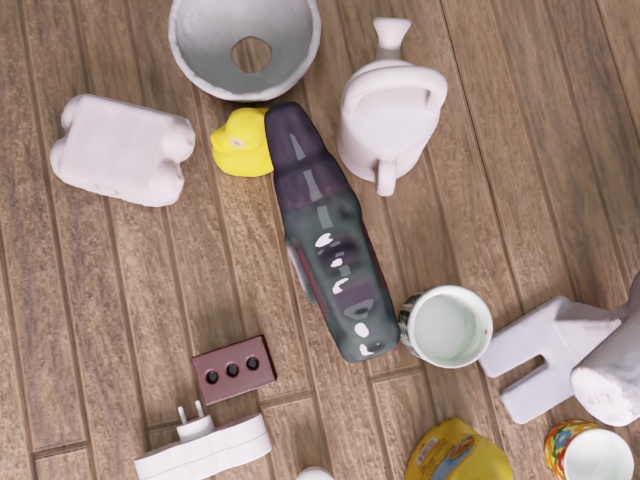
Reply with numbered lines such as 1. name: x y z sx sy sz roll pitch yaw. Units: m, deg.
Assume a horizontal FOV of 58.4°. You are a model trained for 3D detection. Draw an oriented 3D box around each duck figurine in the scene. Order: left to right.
1. duck figurine: -0.073 -0.117 0.628 0.104 0.086 0.077 -22 83 -4

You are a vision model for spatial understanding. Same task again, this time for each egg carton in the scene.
1. egg carton: -0.217 -0.098 0.632 0.150 0.069 0.107 13 82 1

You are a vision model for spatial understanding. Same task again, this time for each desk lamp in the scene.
1. desk lamp: 0.280 0.102 0.538 0.203 0.213 0.118 -30 83 -5

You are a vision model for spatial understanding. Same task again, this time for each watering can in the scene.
1. watering can: 0.067 -0.137 0.578 0.101 0.194 0.173 -20 83 -3

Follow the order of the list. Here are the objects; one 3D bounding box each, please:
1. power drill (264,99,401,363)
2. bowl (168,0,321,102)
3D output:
1. power drill: 0.005 0.002 0.551 0.075 0.208 0.229 -23 83 -3
2. bowl: -0.081 -0.225 0.649 0.167 0.075 0.167 0 82 -1
